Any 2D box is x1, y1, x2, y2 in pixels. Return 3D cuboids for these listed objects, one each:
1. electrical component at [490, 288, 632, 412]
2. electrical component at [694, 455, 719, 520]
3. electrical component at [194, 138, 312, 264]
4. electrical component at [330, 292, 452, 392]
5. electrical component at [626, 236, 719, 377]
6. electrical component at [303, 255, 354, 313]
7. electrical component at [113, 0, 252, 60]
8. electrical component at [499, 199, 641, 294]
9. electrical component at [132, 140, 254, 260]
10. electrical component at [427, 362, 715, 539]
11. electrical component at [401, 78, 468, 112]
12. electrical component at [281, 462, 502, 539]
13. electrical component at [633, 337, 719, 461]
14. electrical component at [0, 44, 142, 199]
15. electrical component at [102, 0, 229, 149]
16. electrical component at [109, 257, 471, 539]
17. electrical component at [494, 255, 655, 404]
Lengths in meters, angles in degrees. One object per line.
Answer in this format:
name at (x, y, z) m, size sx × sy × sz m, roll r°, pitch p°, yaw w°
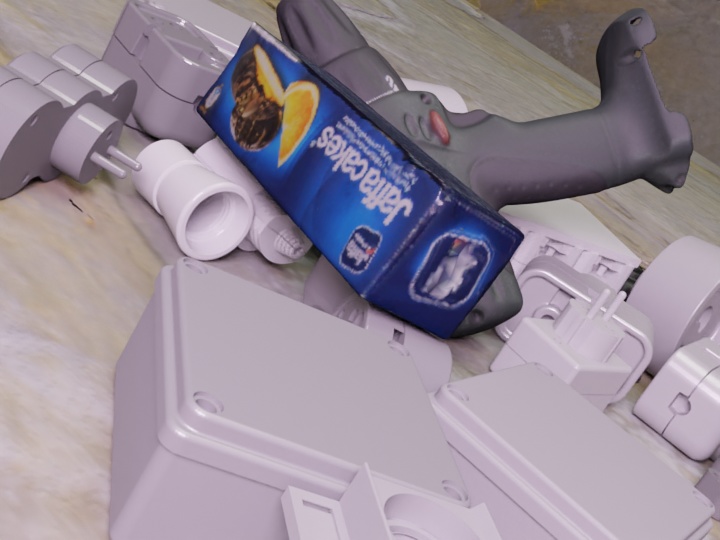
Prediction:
electrical component at (0.127, 0.043, 0.622) m, size 0.066 × 0.076 × 0.047 m, roll 8°, pitch 30°, yaw -49°
electrical component at (0.240, 0.122, 0.625) m, size 0.078 × 0.057 × 0.058 m, roll 21°, pitch 22°, yaw -28°
electrical component at (-0.057, -0.034, 0.586) m, size 0.043 × 0.043 × 0.081 m, roll 6°, pitch 32°, yaw -51°
electrical component at (0.008, 0.044, 0.476) m, size 0.047 × 0.055 × 0.055 m, roll 28°, pitch 19°, yaw -19°
electrical component at (0.231, 0.026, 0.781) m, size 0.060 × 0.108 × 0.108 m, roll 36°, pitch 19°, yaw 33°
electrical component at (0.000, 0.000, 0.559) m, size 0.043 × 0.062 × 0.043 m, roll 28°, pitch 19°, yaw -11°
electrical component at (-0.120, -0.160, 0.785) m, size 0.109 × 0.056 × 0.108 m, roll 22°, pitch 21°, yaw -24°
electrical component at (0.109, -0.021, 0.767) m, size 0.150 × 0.061 × 0.089 m, roll 16°, pitch 24°, yaw -31°
electrical component at (-0.090, -0.040, 0.558) m, size 0.044 × 0.044 × 0.065 m, roll 10°, pitch 23°, yaw -46°
electrical component at (0.079, 0.096, 0.449) m, size 0.109 × 0.056 × 0.109 m, roll 40°, pitch 21°, yaw 24°
electrical component at (0.018, -0.079, 0.721) m, size 0.060 × 0.108 × 0.108 m, roll 12°, pitch 26°, yaw -30°
electrical component at (0.009, 0.100, 0.322) m, size 0.081 × 0.063 × 0.042 m, roll 24°, pitch 19°, yaw -22°
electrical component at (0.226, 0.085, 0.700) m, size 0.059 × 0.053 × 0.095 m, roll 39°, pitch 21°, yaw 23°
electrical component at (-0.142, -0.067, 0.527) m, size 0.074 × 0.052 × 0.138 m, roll 32°, pitch 20°, yaw 2°
electrical component at (-0.122, -0.120, 0.679) m, size 0.054 × 0.059 × 0.095 m, roll 12°, pitch 27°, yaw -44°
electrical component at (-0.028, 0.058, 0.382) m, size 0.109 × 0.056 × 0.108 m, roll 23°, pitch 21°, yaw -21°
electrical component at (0.139, 0.035, 0.693) m, size 0.095 × 0.053 × 0.059 m, roll 34°, pitch 19°, yaw 7°
